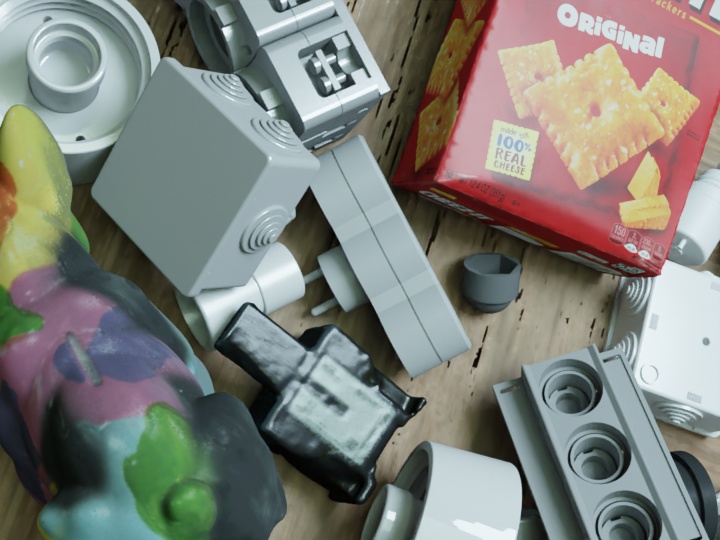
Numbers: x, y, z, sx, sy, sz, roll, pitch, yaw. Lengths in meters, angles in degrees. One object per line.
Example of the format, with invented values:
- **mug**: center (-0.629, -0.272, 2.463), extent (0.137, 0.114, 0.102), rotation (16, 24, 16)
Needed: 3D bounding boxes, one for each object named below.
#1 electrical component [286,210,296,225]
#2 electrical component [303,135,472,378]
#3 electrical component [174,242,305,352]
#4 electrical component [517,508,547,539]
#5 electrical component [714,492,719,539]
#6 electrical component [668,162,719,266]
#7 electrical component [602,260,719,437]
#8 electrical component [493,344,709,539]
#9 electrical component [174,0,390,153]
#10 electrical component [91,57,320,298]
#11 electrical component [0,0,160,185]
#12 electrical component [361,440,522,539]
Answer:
- **electrical component**: center (-0.071, -0.030, 0.604), extent (0.062, 0.048, 0.048), rotation (-43, 94, -1)
- **electrical component**: center (0.000, 0.000, 0.616), extent (0.074, 0.052, 0.138), rotation (-28, 88, 4)
- **electrical component**: center (-0.064, 0.012, 0.597), extent (0.065, 0.044, 0.044), rotation (-27, 89, -23)
- **electrical component**: center (0.088, 0.172, 0.616), extent (0.044, 0.044, 0.065), rotation (-2, 85, -18)
- **electrical component**: center (0.278, 0.171, 0.598), extent (0.060, 0.186, 0.105), rotation (-25, 88, -20)
- **electrical component**: center (0.220, -0.038, 0.697), extent (0.040, 0.040, 0.078), rotation (39, 71, -7)
- **electrical component**: center (0.204, 0.048, 0.670), extent (0.100, 0.048, 0.099), rotation (20, 73, -9)
- **electrical component**: center (0.132, 0.113, 0.605), extent (0.079, 0.063, 0.121), rotation (-16, 59, -2)
- **electrical component**: center (-0.057, -0.140, 0.602), extent (0.062, 0.089, 0.150), rotation (-28, 89, -20)
- **electrical component**: center (-0.079, -0.047, 0.553), extent (0.100, 0.099, 0.048), rotation (44, 24, 23)
- **electrical component**: center (-0.159, -0.105, 0.579), extent (0.108, 0.060, 0.108), rotation (3, 79, -17)
- **electrical component**: center (0.035, 0.143, 0.571), extent (0.060, 0.108, 0.108), rotation (22, 74, -6)
